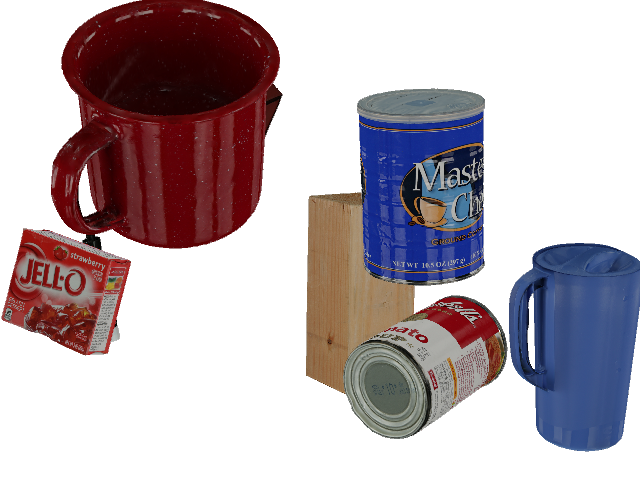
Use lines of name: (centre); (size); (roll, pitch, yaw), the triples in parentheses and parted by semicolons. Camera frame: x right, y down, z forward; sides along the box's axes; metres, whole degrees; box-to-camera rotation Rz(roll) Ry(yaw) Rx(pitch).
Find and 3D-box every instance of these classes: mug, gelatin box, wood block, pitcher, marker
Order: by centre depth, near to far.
mug: (-0.073, -0.044, 0.478); (0.093, 0.081, 0.117); (27, 49, 21)
gelatin box: (-0.191, 0.037, 0.794); (0.089, 0.073, 0.030); (18, 6, 27)
marker: (-0.234, 0.050, 1.139); (0.020, 0.121, 0.020); (-7, 19, 2)
wood block: (0.044, 0.055, 1.181); (0.090, 0.206, 0.091); (-5, 12, -33)
pitcher: (0.316, 0.133, 1.317); (0.149, 0.243, 0.144); (5, 18, 20)

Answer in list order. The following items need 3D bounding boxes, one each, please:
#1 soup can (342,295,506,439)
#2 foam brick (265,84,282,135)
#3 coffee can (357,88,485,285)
soup can: (0.070, 0.083, 0.710); (0.069, 0.068, 0.102); (0, 14, 39)
foam brick: (-0.072, -0.093, 0.674); (0.051, 0.078, 0.053); (-32, -18, -35)
coffee can: (0.084, -0.046, 0.879); (0.103, 0.140, 0.103); (-3, 19, 1)
